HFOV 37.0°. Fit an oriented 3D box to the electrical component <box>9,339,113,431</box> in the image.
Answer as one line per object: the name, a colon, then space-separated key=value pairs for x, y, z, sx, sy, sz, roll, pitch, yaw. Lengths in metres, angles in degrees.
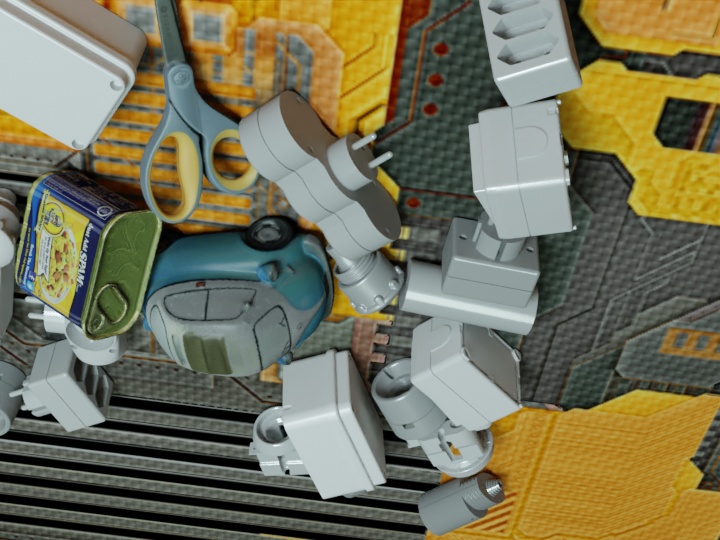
electrical component: x=-0.267 y=0.105 z=0.937 sx=0.077 sy=0.047 sz=0.065 roll=-17 pitch=129 yaw=13

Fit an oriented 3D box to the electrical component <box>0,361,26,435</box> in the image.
electrical component: x=-0.329 y=0.115 z=0.958 sx=0.055 sy=0.047 sz=0.055 roll=3 pitch=133 yaw=3

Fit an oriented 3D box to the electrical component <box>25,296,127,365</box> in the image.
electrical component: x=-0.232 y=0.035 z=0.875 sx=0.079 sy=0.044 sz=0.077 roll=6 pitch=133 yaw=0

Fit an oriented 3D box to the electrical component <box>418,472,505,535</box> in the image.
electrical component: x=0.100 y=0.215 z=1.011 sx=0.081 sy=0.043 sz=0.043 roll=-32 pitch=123 yaw=30

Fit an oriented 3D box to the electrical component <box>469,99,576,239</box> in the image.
electrical component: x=0.110 y=-0.063 z=0.725 sx=0.061 sy=0.061 sz=0.096 roll=-7 pitch=157 yaw=12

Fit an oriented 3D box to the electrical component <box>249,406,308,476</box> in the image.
electrical component: x=-0.070 y=0.155 z=0.971 sx=0.066 sy=0.048 sz=0.055 roll=-4 pitch=139 yaw=9

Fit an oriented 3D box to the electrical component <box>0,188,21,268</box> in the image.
electrical component: x=-0.274 y=-0.035 z=0.802 sx=0.048 sy=0.062 sz=0.048 roll=3 pitch=134 yaw=4

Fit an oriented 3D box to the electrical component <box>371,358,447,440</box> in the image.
electrical component: x=0.042 y=0.108 z=0.910 sx=0.055 sy=0.055 sz=0.047 roll=-19 pitch=124 yaw=22

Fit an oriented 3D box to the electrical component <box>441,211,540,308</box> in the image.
electrical component: x=0.100 y=-0.019 z=0.790 sx=0.066 sy=0.047 sz=0.076 roll=10 pitch=133 yaw=-4

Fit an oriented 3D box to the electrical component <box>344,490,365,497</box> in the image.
electrical component: x=-0.004 y=0.186 z=0.994 sx=0.043 sy=0.043 sz=0.062 roll=12 pitch=134 yaw=-5

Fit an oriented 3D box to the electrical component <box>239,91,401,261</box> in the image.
electrical component: x=-0.013 y=-0.071 z=0.749 sx=0.074 sy=0.052 sz=0.138 roll=-27 pitch=124 yaw=27

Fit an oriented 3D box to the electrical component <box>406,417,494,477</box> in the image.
electrical component: x=0.082 y=0.143 z=0.936 sx=0.078 sy=0.058 sz=0.057 roll=-17 pitch=126 yaw=20

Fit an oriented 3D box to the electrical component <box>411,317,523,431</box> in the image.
electrical component: x=0.088 y=0.085 z=0.877 sx=0.061 sy=0.061 sz=0.096 roll=-31 pitch=123 yaw=29

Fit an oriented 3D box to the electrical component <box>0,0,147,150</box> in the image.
electrical component: x=-0.207 y=-0.140 z=0.701 sx=0.113 sy=0.057 sz=0.078 roll=29 pitch=129 yaw=-20

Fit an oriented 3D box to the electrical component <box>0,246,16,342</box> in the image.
electrical component: x=-0.335 y=0.009 z=0.853 sx=0.109 sy=0.056 sz=0.108 roll=14 pitch=133 yaw=-7

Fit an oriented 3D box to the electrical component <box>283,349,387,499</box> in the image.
electrical component: x=-0.020 y=0.132 z=0.918 sx=0.057 sy=0.078 sz=0.113 roll=-15 pitch=130 yaw=9

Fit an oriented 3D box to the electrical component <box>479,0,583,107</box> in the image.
electrical component: x=0.111 y=-0.136 z=0.673 sx=0.047 sy=0.065 sz=0.077 roll=-14 pitch=159 yaw=18

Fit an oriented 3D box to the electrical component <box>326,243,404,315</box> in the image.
electrical component: x=0.000 y=0.000 z=0.821 sx=0.048 sy=0.048 sz=0.062 roll=-29 pitch=117 yaw=28
